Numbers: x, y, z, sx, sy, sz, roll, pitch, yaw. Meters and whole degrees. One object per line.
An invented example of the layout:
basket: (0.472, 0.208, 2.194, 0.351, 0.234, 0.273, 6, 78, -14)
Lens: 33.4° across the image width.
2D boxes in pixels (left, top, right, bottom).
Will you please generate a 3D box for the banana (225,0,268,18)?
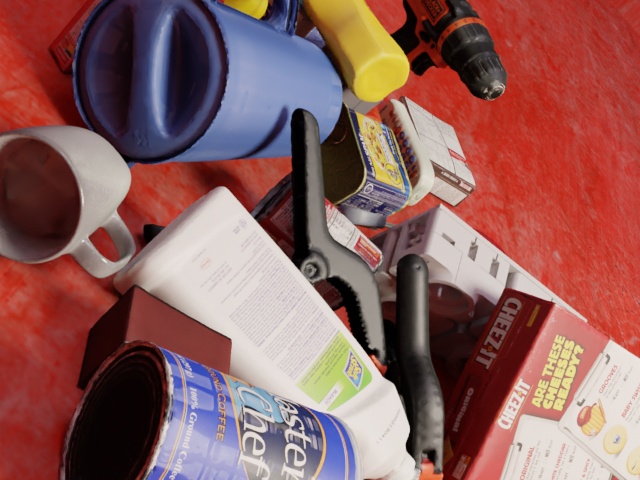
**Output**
banana: (-0.117, -0.244, 1.004, 0.198, 0.070, 0.037, 28, 11, 27)

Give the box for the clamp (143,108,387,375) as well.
clamp: (-0.010, 0.014, 0.817, 0.210, 0.036, 0.164, 48, 70, -13)

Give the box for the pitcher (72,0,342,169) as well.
pitcher: (-0.070, -0.133, 0.858, 0.242, 0.149, 0.145, -6, 82, -65)

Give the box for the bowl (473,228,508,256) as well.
bowl: (0.154, 0.040, 1.067, 0.162, 0.055, 0.162, 34, 31, -25)

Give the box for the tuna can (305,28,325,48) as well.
tuna can: (-0.006, -0.206, 1.113, 0.033, 0.086, 0.086, 42, 29, -8)

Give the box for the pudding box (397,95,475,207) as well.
pudding box: (0.125, -0.102, 1.219, 0.089, 0.039, 0.113, 25, 34, -35)

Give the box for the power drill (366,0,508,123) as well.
power drill: (0.094, -0.169, 1.100, 0.057, 0.188, 0.184, 21, 37, -44)

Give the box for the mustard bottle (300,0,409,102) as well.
mustard bottle: (0.010, -0.221, 0.980, 0.192, 0.058, 0.096, 59, 10, 16)

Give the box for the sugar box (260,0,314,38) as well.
sugar box: (-0.089, -0.251, 1.045, 0.176, 0.093, 0.048, 52, 29, 8)

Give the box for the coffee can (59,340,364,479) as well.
coffee can: (-0.060, 0.128, 0.605, 0.140, 0.103, 0.103, 28, 35, -34)

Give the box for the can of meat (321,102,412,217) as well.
can of meat: (0.038, -0.076, 1.036, 0.083, 0.058, 0.102, 16, 51, -49)

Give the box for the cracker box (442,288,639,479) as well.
cracker box: (0.202, 0.158, 0.877, 0.213, 0.164, 0.072, 30, -5, -31)

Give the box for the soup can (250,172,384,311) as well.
soup can: (-0.006, 0.001, 0.875, 0.102, 0.069, 0.068, 43, 29, -11)

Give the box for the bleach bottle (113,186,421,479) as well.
bleach bottle: (-0.023, 0.087, 0.743, 0.251, 0.068, 0.102, 50, 56, -10)

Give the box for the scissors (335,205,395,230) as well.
scissors: (0.028, -0.022, 0.993, 0.096, 0.016, 0.201, 12, 1, 8)

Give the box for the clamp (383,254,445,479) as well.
clamp: (0.071, 0.099, 0.827, 0.039, 0.120, 0.171, -5, 50, -10)

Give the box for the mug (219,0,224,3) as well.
mug: (-0.142, -0.212, 0.941, 0.081, 0.093, 0.117, 42, -8, -23)

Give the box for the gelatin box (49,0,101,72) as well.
gelatin box: (-0.161, -0.165, 0.858, 0.089, 0.073, 0.030, -8, 62, -58)

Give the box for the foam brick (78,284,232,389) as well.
foam brick: (-0.102, 0.076, 0.664, 0.078, 0.053, 0.051, 32, 32, -26)
